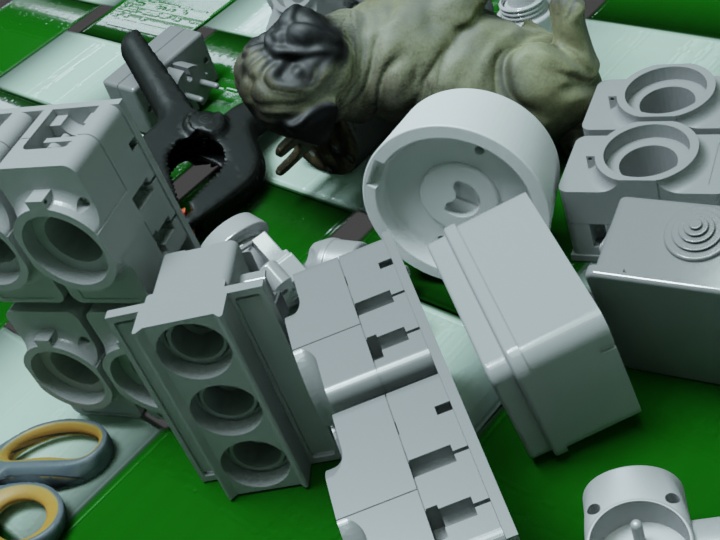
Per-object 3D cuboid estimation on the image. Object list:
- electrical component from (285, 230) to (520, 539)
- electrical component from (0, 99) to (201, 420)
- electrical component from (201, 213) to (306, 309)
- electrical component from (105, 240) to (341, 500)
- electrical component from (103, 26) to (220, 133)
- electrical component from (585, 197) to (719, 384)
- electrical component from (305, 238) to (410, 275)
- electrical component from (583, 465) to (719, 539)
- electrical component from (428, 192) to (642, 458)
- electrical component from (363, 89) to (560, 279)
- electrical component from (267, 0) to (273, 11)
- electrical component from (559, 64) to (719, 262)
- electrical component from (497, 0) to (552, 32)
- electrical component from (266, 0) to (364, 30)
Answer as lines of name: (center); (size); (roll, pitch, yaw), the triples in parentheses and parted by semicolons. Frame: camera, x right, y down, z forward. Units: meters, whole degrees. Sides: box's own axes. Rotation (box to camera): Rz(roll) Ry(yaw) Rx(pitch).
electrical component: (0.022, 0.084, 0.476); (0.060, 0.105, 0.186); (-21, 39, 1)
electrical component: (-0.144, 0.005, 0.579); (0.105, 0.186, 0.060); (0, 44, 25)
electrical component: (-0.064, -0.001, 0.643); (0.048, 0.066, 0.055); (-37, 75, -17)
electrical component: (-0.064, 0.050, 0.542); (0.079, 0.121, 0.063); (-12, 38, 12)
electrical component: (-0.147, -0.150, 0.868); (0.076, 0.047, 0.083); (20, 55, 34)
electrical component: (0.163, 0.011, 0.501); (0.100, 0.099, 0.048); (9, 61, 32)
electrical component: (0.000, 0.000, 0.639); (0.061, 0.035, 0.035); (7, 47, 28)
electrical component: (0.133, 0.119, 0.432); (0.079, 0.044, 0.077); (-11, 41, 13)
electrical component: (0.084, 0.026, 0.532); (0.057, 0.078, 0.113); (-27, 39, 5)
electrical component: (0.062, -0.052, 0.616); (0.108, 0.108, 0.060); (1, 39, 25)
electrical component: (-0.059, -0.223, 0.896); (0.044, 0.065, 0.044); (-13, 40, 11)
electrical component: (0.214, -0.059, 0.585); (0.186, 0.060, 0.105); (3, 46, 28)
electrical component: (0.118, -0.185, 0.771); (0.048, 0.062, 0.048); (-13, 40, 11)
electrical component: (-0.032, -0.219, 0.852); (0.050, 0.056, 0.089); (22, 93, 41)
